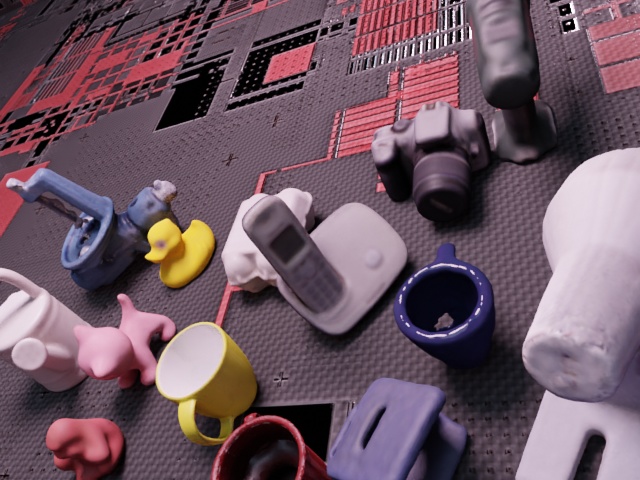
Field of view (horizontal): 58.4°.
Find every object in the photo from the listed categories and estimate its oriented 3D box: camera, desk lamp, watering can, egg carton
[{"bbox_3d":[0.131,-0.094,0.701,0.142,0.101,0.137,-10,47,24],"label":"camera"},{"bbox_3d":[0.209,0.072,0.413,0.117,0.214,0.203,11,57,38],"label":"desk lamp"},{"bbox_3d":[-0.382,0.113,0.748,0.172,0.195,0.101,8,56,36],"label":"watering can"},{"bbox_3d":[-0.065,-0.002,0.757,0.107,0.070,0.150,-8,47,25],"label":"egg carton"}]

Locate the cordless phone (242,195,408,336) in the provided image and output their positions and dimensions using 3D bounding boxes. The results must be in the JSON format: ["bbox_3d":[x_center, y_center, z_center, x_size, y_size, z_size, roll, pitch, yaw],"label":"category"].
[{"bbox_3d":[0.006,0.002,0.623,0.093,0.186,0.148,26,67,44],"label":"cordless phone"}]

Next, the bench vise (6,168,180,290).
[{"bbox_3d":[-0.324,-0.046,0.842,0.207,0.220,0.121,-42,43,-10],"label":"bench vise"}]

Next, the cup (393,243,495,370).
[{"bbox_3d":[0.128,0.071,0.552,0.091,0.095,0.118,-9,47,24],"label":"cup"}]

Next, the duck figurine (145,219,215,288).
[{"bbox_3d":[-0.207,0.005,0.824,0.077,0.086,0.105,14,59,39],"label":"duck figurine"}]

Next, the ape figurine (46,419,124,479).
[{"bbox_3d":[-0.270,0.231,0.645,0.077,0.092,0.076,7,55,36],"label":"ape figurine"}]

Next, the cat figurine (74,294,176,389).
[{"bbox_3d":[-0.250,0.128,0.711,0.067,0.118,0.128,-12,46,22],"label":"cat figurine"}]

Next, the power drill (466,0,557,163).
[{"bbox_3d":[0.221,-0.207,0.672,0.075,0.209,0.229,-12,46,22],"label":"power drill"}]

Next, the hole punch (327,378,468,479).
[{"bbox_3d":[0.059,0.177,0.498,0.100,0.091,0.109,13,59,39],"label":"hole punch"}]
